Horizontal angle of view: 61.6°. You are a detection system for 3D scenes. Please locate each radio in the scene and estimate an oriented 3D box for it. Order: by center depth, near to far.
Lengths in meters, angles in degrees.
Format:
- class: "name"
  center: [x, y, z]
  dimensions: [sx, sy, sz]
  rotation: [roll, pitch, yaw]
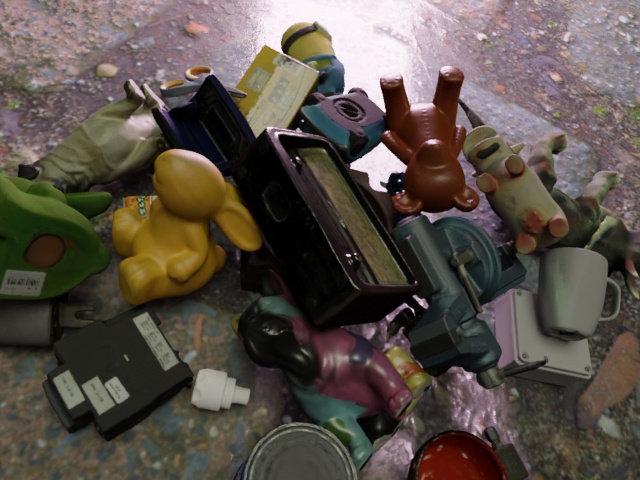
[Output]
- class: "radio"
  center: [0.004, -0.018, 0.598]
  dimensions: [0.131, 0.073, 0.230]
  rotation: [1, 52, -53]

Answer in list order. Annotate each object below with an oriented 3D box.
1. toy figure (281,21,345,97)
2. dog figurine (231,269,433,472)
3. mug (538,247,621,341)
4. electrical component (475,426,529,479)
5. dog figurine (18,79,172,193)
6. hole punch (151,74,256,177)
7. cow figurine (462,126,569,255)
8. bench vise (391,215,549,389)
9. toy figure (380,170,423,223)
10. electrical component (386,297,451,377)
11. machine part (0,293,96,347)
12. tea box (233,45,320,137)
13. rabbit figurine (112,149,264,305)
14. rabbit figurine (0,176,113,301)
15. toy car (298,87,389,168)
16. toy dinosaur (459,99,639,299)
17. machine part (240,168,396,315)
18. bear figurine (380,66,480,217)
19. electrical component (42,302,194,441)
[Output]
- class: "toy figure"
  center: [-0.009, -0.283, 0.880]
  dimensions: [0.089, 0.082, 0.180]
  rotation: [-4, 64, -19]
- class: "dog figurine"
  center: [0.005, 0.130, 0.603]
  dimensions: [0.219, 0.108, 0.191]
  rotation: [40, 13, 20]
- class: "mug"
  center: [0.335, 0.078, 0.698]
  dimensions: [0.109, 0.081, 0.107]
  rotation: [21, 69, -9]
- class: "electrical component"
  center: [0.213, 0.276, 0.645]
  dimensions: [0.063, 0.021, 0.094]
  rotation: [-15, 66, -23]
- class: "dog figurine"
  center: [-0.279, -0.107, 0.706]
  dimensions: [0.190, 0.172, 0.121]
  rotation: [-31, 83, 5]
- class: "hole punch"
  center: [-0.136, -0.132, 0.672]
  dimensions: [0.092, 0.116, 0.142]
  rotation: [-35, 96, -1]
- class: "cow figurine"
  center: [0.267, -0.076, 0.744]
  dimensions: [0.195, 0.085, 0.127]
  rotation: [60, 24, 14]
- class: "bench vise"
  center: [0.195, 0.058, 0.669]
  dimensions: [0.240, 0.128, 0.224]
  rotation: [-17, 64, -41]
- class: "toy figure"
  center: [0.123, -0.033, 0.783]
  dimensions: [0.064, 0.057, 0.154]
  rotation: [8, 54, -18]
- class: "electrical component"
  center: [0.133, 0.127, 0.700]
  dimensions: [0.102, 0.045, 0.078]
  rotation: [44, 31, 9]
- class: "machine part"
  center: [-0.367, 0.071, 0.572]
  dimensions: [0.243, 0.079, 0.079]
  rotation: [6, 59, -12]
- class: "tea box"
  center: [-0.081, -0.183, 0.781]
  dimensions: [0.098, 0.068, 0.169]
  rotation: [30, 76, 3]
- class: "rabbit figurine"
  center: [-0.145, -0.019, 0.596]
  dimensions: [0.162, 0.173, 0.122]
  rotation: [4, 38, -20]
- class: "rabbit figurine"
  center: [-0.302, -0.024, 0.569]
  dimensions: [0.159, 0.121, 0.170]
  rotation: [-1, 27, -43]
- class: "toy car"
  center: [0.032, -0.157, 0.802]
  dimensions: [0.109, 0.103, 0.161]
  rotation: [45, 43, 12]
- class: "toy dinosaur"
  center: [0.343, -0.057, 0.828]
  dimensions: [0.405, 0.131, 0.192]
  rotation: [33, 57, 12]
- class: "machine part"
  center: [-0.001, -0.002, 0.713]
  dimensions: [0.201, 0.087, 0.201]
  rotation: [7, 58, -13]
- class: "bear figurine"
  center: [0.141, -0.127, 0.706]
  dimensions: [0.120, 0.131, 0.196]
  rotation: [-3, 40, 7]
- class: "electrical component"
  center: [-0.222, 0.144, 0.582]
  dimensions: [0.134, 0.058, 0.115]
  rotation: [-28, 69, -27]
